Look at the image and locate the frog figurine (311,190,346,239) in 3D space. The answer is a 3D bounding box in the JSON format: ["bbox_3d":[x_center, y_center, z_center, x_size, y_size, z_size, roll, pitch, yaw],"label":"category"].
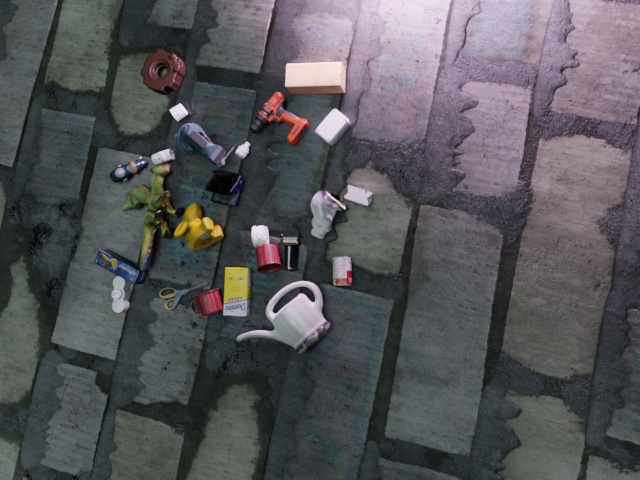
[{"bbox_3d":[0.006,-0.092,1.826,0.158,0.121,0.140,-50,45,13],"label":"frog figurine"}]

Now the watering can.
[{"bbox_3d":[-0.113,0.305,1.812,0.346,0.103,0.226,-43,79,5],"label":"watering can"}]

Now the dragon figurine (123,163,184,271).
[{"bbox_3d":[-0.671,-0.110,1.997,0.245,0.121,0.411,27,89,30],"label":"dragon figurine"}]
